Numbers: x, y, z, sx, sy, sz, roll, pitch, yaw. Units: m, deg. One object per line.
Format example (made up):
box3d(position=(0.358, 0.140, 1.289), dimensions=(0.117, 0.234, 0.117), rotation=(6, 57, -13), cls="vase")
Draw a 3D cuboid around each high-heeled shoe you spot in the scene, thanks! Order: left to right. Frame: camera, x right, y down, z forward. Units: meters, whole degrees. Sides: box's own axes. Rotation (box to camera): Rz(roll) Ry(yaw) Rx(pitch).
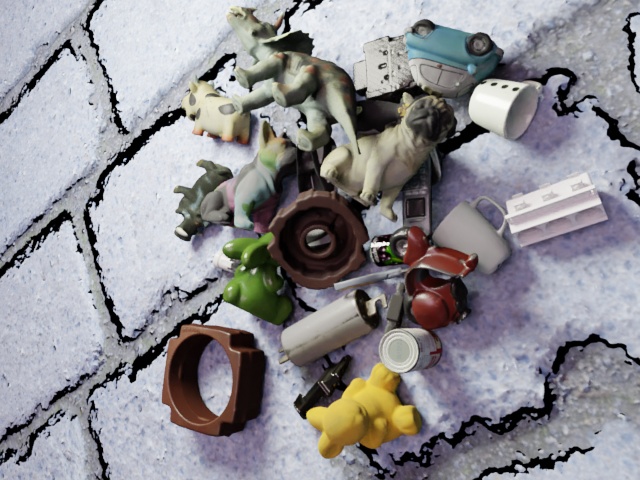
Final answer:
box3d(position=(-0.020, -0.067, 0.965), dimensions=(0.086, 0.145, 0.248), rotation=(19, 91, 34), cls="high-heeled shoe")

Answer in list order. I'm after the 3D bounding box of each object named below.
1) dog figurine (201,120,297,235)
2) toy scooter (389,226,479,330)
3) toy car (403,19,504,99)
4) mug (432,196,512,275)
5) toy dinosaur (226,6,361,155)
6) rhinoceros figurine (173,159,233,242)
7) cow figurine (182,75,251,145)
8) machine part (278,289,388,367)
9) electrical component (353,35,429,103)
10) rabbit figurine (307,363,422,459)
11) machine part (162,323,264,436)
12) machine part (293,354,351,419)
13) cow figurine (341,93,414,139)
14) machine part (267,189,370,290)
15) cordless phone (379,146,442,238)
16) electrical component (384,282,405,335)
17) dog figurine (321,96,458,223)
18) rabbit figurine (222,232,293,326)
box3d(position=(-0.133, -0.125, 1.071), dimensions=(0.192, 0.108, 0.219), rotation=(12, 85, 32), cls="dog figurine")
box3d(position=(0.185, 0.063, 0.817), dimensions=(0.135, 0.075, 0.183), rotation=(2, 119, 41), cls="toy scooter")
box3d(position=(0.203, -0.281, 0.860), dimensions=(0.162, 0.109, 0.102), rotation=(17, 97, 4), cls="toy car")
box3d(position=(0.248, -0.006, 0.830), dimensions=(0.107, 0.081, 0.109), rotation=(45, 107, 17), cls="mug")
box3d(position=(-0.021, -0.263, 0.913), dimensions=(0.192, 0.131, 0.405), rotation=(-39, 60, -22), cls="toy dinosaur")
box3d(position=(-0.254, -0.084, 1.164), dimensions=(0.112, 0.073, 0.190), rotation=(42, 103, 19), cls="rhinoceros figurine")
box3d(position=(-0.230, -0.284, 1.169), dimensions=(0.195, 0.085, 0.127), rotation=(20, 100, 35), cls="cow figurine")
box3d(position=(0.017, 0.155, 0.948), dimensions=(0.243, 0.079, 0.079), rotation=(-34, 66, 24), cls="machine part")
box3d(position=(0.126, -0.301, 0.962), dimensions=(0.134, 0.058, 0.115), rotation=(-9, 76, 30), cls="electrical component")
box3d(position=(0.055, 0.275, 0.849), dimensions=(0.162, 0.173, 0.122), rotation=(-27, 73, 22), cls="rabbit figurine")
box3d(position=(-0.212, 0.273, 1.069), dimensions=(0.202, 0.087, 0.201), rotation=(2, 83, 34), cls="machine part")
box3d(position=(0.002, 0.261, 0.948), dimensions=(0.039, 0.084, 0.139), rotation=(38, 119, -1), cls="machine part")
box3d(position=(0.114, -0.215, 0.932), dimensions=(0.168, 0.098, 0.068), rotation=(-2, 77, 33), cls="cow figurine")
box3d(position=(-0.002, -0.003, 0.945), dimensions=(0.179, 0.056, 0.179), rotation=(1, 114, 3), cls="machine part")
box3d(position=(0.130, -0.084, 0.897), dimensions=(0.147, 0.088, 0.184), rotation=(-5, 75, 32), cls="cordless phone")
box3d(position=(0.127, 0.119, 0.891), dimensions=(0.021, 0.063, 0.094), rotation=(12, 74, 17), cls="electrical component")
box3d(position=(0.101, -0.148, 0.838), dimensions=(0.173, 0.121, 0.190), rotation=(33, 92, 26), cls="dog figurine")
box3d(position=(-0.116, 0.052, 1.020), dimensions=(0.121, 0.159, 0.170), rotation=(17, 76, 43), cls="rabbit figurine")
